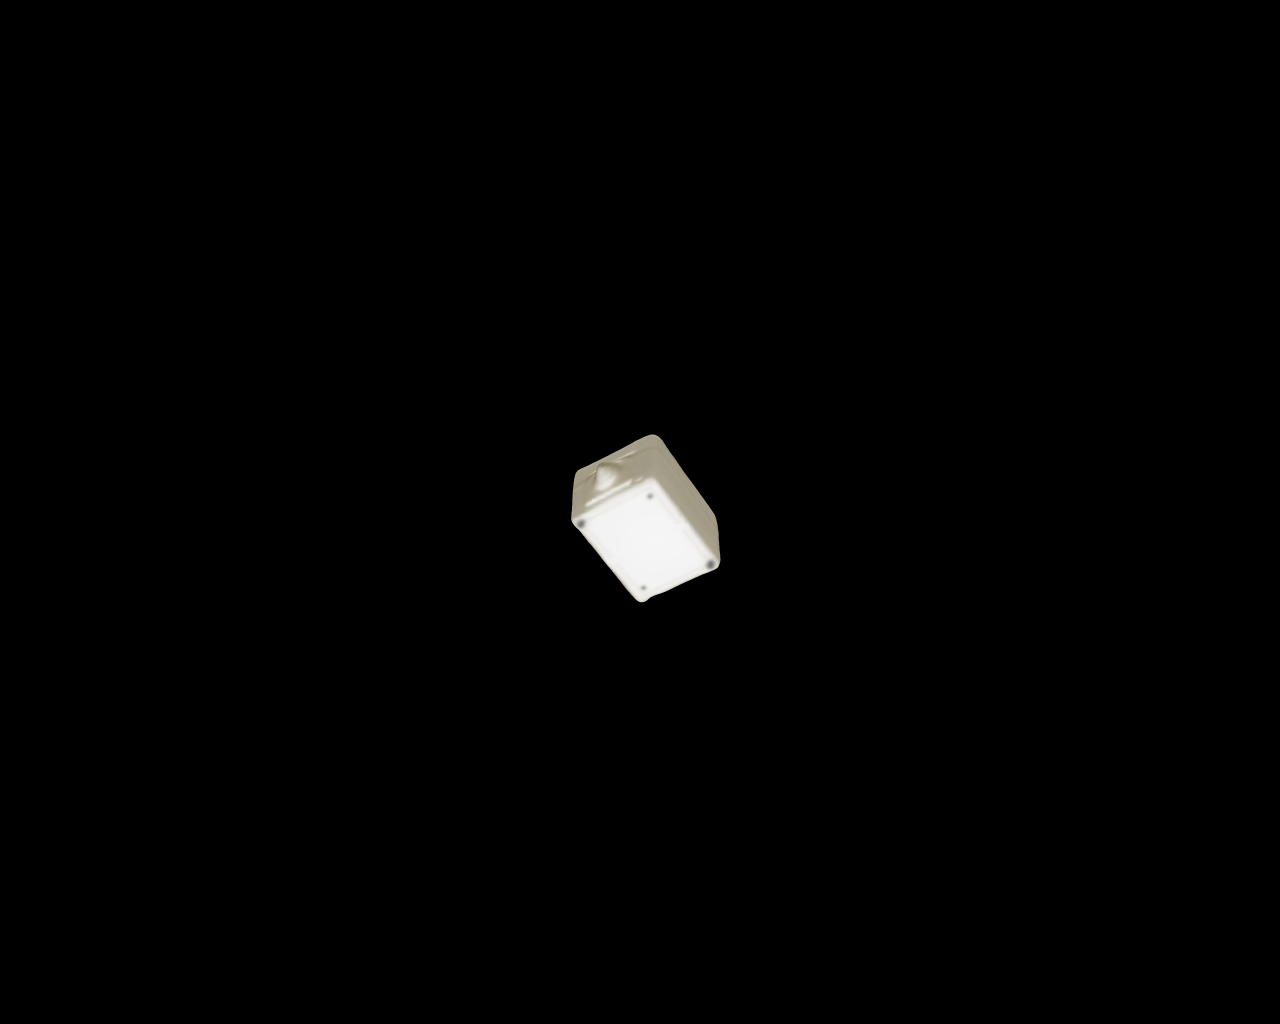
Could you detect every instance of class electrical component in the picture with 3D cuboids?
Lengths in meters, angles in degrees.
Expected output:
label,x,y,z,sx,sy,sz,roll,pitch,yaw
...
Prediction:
label,x,y,z,sx,sy,sz,roll,pitch,yaw
electrical component,0.001,-0.003,0.650,0.061,0.096,0.061,-27,32,18
